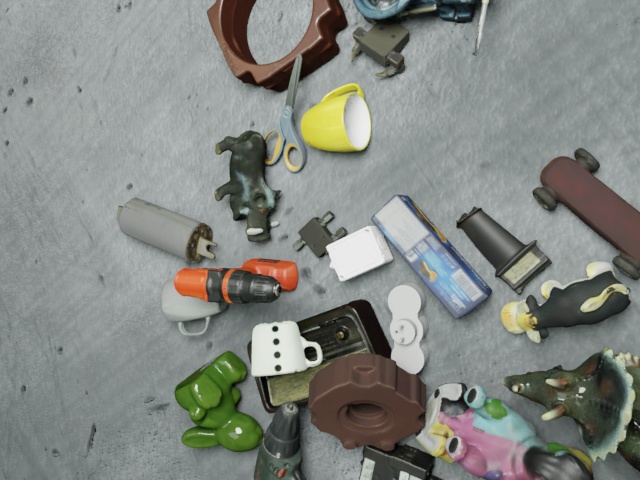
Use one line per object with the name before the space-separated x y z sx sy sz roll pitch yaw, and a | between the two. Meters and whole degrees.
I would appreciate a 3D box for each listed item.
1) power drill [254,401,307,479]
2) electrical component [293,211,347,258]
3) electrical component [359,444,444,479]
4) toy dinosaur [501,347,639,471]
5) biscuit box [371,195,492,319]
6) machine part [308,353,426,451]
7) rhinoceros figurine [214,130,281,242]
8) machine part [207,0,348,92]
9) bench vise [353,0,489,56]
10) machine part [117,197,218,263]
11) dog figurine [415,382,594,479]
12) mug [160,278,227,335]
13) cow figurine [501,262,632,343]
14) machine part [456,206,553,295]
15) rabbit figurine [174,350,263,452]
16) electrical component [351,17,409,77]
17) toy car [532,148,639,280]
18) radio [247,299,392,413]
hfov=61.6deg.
power drill | -0.026 0.397 0.866 0.207 0.086 0.231 39 128 22
electrical component | -0.002 -0.003 0.908 0.094 0.021 0.063 -42 77 20
electrical component | 0.126 0.386 0.848 0.134 0.058 0.114 17 101 23
toy dinosaur | 0.421 0.266 0.636 0.405 0.192 0.131 42 110 18
biscuit box | 0.168 0.023 0.810 0.059 0.063 0.203 -44 76 19
machine part | 0.069 0.243 0.797 0.179 0.056 0.179 4 128 5
rhinoceros figurine | -0.118 -0.092 0.925 0.112 0.073 0.190 3 103 27
machine part | -0.071 -0.366 0.890 0.201 0.087 0.201 -28 82 23
bench vise | 0.115 -0.360 0.733 0.224 0.240 0.128 33 110 36
machine part | -0.291 -0.020 1.010 0.243 0.079 0.079 21 101 23
dog figurine | 0.267 0.297 0.756 0.219 0.191 0.108 30 72 -6
mug | -0.226 0.120 0.985 0.107 0.080 0.109 -6 85 15
cow figurine | 0.326 0.093 0.723 0.167 0.098 0.068 -28 87 23
machine part | 0.261 0.008 0.782 0.139 0.039 0.084 44 117 15
rabbit figurine | -0.183 0.314 0.958 0.159 0.121 0.170 -36 93 25
electrical component | 0.094 -0.303 0.842 0.102 0.045 0.078 34 77 17
toy car | 0.382 -0.034 0.716 0.089 0.053 0.202 -47 70 8
radio | -0.003 0.191 0.889 0.230 0.073 0.131 -23 83 23
